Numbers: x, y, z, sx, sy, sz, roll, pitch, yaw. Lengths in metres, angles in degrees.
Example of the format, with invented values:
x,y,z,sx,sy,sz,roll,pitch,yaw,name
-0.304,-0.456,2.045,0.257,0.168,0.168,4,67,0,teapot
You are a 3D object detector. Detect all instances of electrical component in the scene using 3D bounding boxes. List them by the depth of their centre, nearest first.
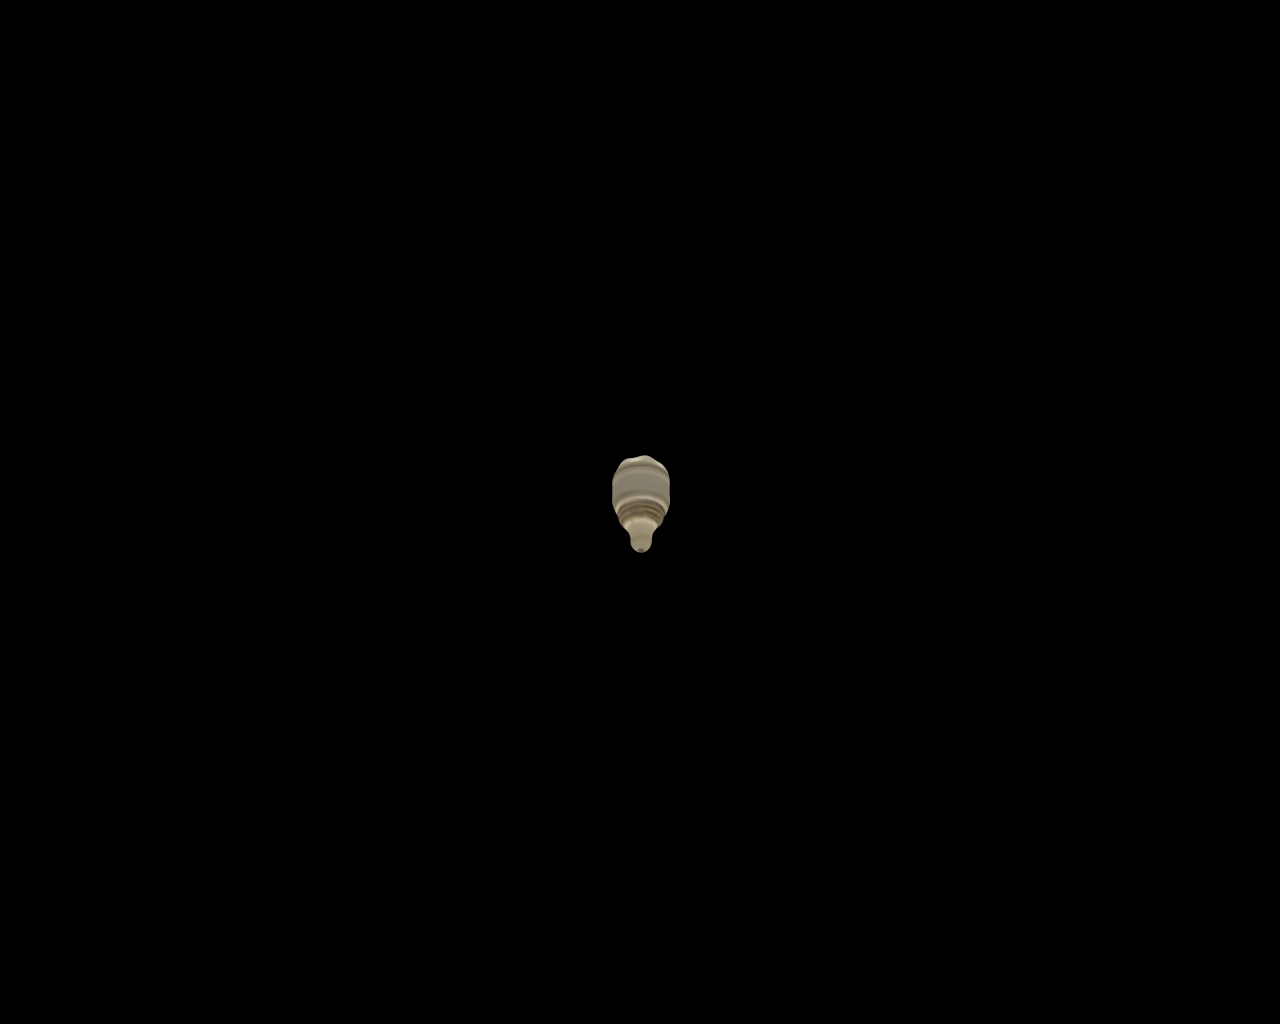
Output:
x,y,z,sx,sy,sz,roll,pitch,yaw,name
0.001,-0.003,0.650,0.035,0.061,0.035,0,-32,0,electrical component
